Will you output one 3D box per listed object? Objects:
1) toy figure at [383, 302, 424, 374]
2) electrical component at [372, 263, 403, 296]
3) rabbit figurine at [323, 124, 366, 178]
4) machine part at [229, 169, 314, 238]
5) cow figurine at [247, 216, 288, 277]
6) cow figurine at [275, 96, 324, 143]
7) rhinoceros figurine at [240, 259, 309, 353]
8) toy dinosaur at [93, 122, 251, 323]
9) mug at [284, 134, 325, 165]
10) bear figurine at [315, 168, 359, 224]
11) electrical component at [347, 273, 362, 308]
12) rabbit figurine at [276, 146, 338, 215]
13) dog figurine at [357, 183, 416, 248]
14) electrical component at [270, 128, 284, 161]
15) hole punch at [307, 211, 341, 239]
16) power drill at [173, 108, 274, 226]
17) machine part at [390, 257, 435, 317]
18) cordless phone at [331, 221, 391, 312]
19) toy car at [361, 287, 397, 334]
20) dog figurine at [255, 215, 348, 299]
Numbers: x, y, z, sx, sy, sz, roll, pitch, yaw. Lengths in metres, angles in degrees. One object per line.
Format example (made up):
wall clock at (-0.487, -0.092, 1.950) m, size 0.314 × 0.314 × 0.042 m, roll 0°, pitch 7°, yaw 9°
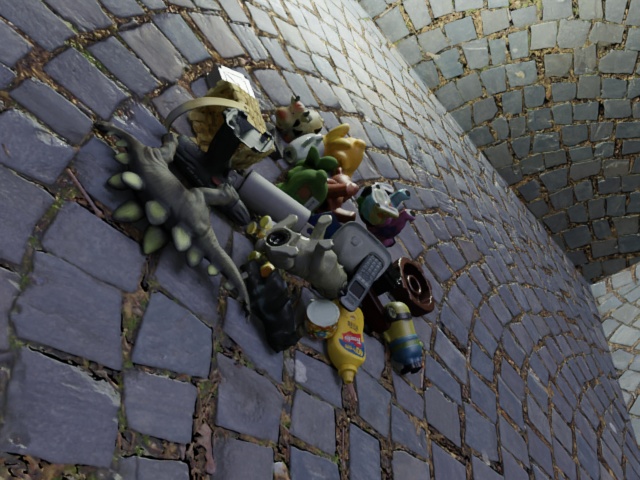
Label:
toy figure at (0.209, 0.244, 1.357) m, size 0.082 × 0.089 × 0.180 m, roll 22°, pitch 41°, yaw -53°
electrical component at (0.126, 0.083, 1.374) m, size 0.134 × 0.115 × 0.058 m, roll 50°, pitch 27°, yaw -8°
rabbit figurine at (0.041, -0.261, 1.581) m, size 0.173 × 0.162 × 0.122 m, roll 10°, pitch 63°, yaw -27°
machine part at (-0.109, -0.082, 1.228) m, size 0.243 × 0.079 × 0.079 m, roll 36°, pitch 35°, yaw -12°
cow figurine at (-0.103, 0.036, 1.161) m, size 0.098 × 0.068 × 0.167 m, roll 34°, pitch 37°, yaw -44°
cow figurine at (-0.057, -0.336, 1.517) m, size 0.195 × 0.127 × 0.085 m, roll -8°, pitch 64°, yaw -58°
rhinoceros figurine at (-0.095, 0.125, 1.053) m, size 0.190 × 0.112 × 0.073 m, roll 67°, pitch 15°, yaw -2°
toy dinosaur at (-0.262, -0.050, 0.999) m, size 0.471 × 0.105 × 0.198 m, roll 44°, pitch 39°, yaw 0°
mug at (-0.042, -0.249, 1.482) m, size 0.107 × 0.109 × 0.080 m, roll -29°, pitch 90°, yaw -45°
bear figurine at (0.064, -0.125, 1.486) m, size 0.196 × 0.132 × 0.120 m, roll -36°, pitch 126°, yaw -55°
electrical component at (0.054, 0.115, 1.286) m, size 0.119 × 0.075 × 0.048 m, roll 40°, pitch 35°, yaw -16°
rabbit figurine at (-0.039, -0.165, 1.381) m, size 0.121 × 0.159 × 0.170 m, roll 29°, pitch 24°, yaw -21°
dog figurine at (0.146, -0.040, 1.436) m, size 0.191 × 0.219 × 0.108 m, roll 10°, pitch 49°, yaw -30°
electrical component at (-0.130, -0.255, 1.425) m, size 0.078 × 0.045 × 0.102 m, roll 63°, pitch 19°, yaw -49°
hole punch at (-0.003, -0.004, 1.314) m, size 0.116 × 0.092 × 0.142 m, roll -9°, pitch 71°, yaw -52°
power drill at (-0.184, -0.153, 1.094) m, size 0.232 × 0.207 × 0.086 m, roll 42°, pitch 43°, yaw -13°
machine part at (0.263, 0.138, 1.564) m, size 0.179 × 0.056 × 0.179 m, roll 34°, pitch 38°, yaw -32°
cordless phone at (0.066, 0.063, 1.224) m, size 0.146 × 0.089 × 0.184 m, roll 43°, pitch 54°, yaw -11°
toy car at (0.111, 0.136, 1.329) m, size 0.202 × 0.089 × 0.053 m, roll 58°, pitch 31°, yaw 9°
dog figurine at (-0.033, 0.056, 1.109) m, size 0.121 × 0.172 × 0.190 m, roll -76°, pitch 164°, yaw -45°
